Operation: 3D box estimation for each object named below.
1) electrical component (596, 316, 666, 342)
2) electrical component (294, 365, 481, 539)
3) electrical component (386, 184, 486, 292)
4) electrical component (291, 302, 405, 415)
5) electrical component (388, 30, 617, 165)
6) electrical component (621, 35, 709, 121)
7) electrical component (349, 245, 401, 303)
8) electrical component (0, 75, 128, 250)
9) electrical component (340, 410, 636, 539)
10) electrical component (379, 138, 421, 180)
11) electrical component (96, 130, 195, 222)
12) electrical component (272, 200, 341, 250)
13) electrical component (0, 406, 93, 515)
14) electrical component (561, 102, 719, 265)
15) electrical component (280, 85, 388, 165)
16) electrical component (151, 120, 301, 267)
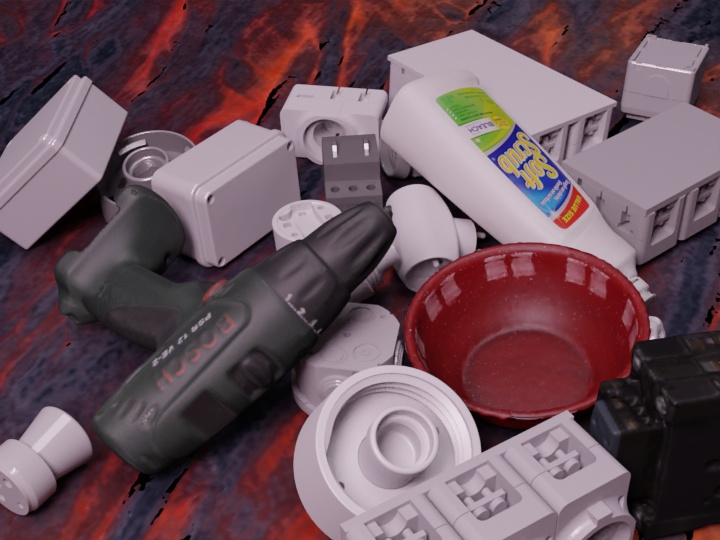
[{"bbox_3d":[0.181,0.050,0.756,0.061,0.035,0.035,-3,34,31],"label":"electrical component"},{"bbox_3d":[0.019,0.108,0.631,0.108,0.060,0.108,6,63,-11],"label":"electrical component"},{"bbox_3d":[0.065,-0.023,0.841,0.079,0.044,0.077,5,48,-20],"label":"electrical component"},{"bbox_3d":[-0.008,0.063,0.732,0.080,0.051,0.080,-1,38,1],"label":"electrical component"},{"bbox_3d":[0.123,-0.148,0.980,0.105,0.060,0.186,-23,43,-31],"label":"electrical component"},{"bbox_3d":[0.292,-0.181,1.026,0.062,0.061,0.096,15,33,20],"label":"electrical component"},{"bbox_3d":[0.000,0.000,0.808,0.062,0.043,0.043,-28,41,2],"label":"electrical component"},{"bbox_3d":[-0.254,-0.090,0.890,0.109,0.056,0.108,-37,29,27],"label":"electrical component"},{"bbox_3d":[0.070,0.154,0.582,0.150,0.089,0.062,-22,42,-23],"label":"electrical component"},{"bbox_3d":[0.050,-0.106,0.949,0.055,0.048,0.066,-9,38,-20],"label":"electrical component"},{"bbox_3d":[-0.175,-0.070,0.917,0.099,0.064,0.099,-3,52,4],"label":"electrical component"},{"bbox_3d":[-0.039,-0.020,0.842,0.055,0.047,0.055,-1,38,1],"label":"electrical component"},{"bbox_3d":[-0.203,0.119,0.674,0.045,0.045,0.055,20,44,26],"label":"electrical component"},{"bbox_3d":[0.247,-0.070,0.881,0.150,0.061,0.089,-26,44,-27],"label":"electrical component"},{"bbox_3d":[-0.023,-0.131,0.979,0.089,0.050,0.055,6,39,10],"label":"electrical component"},{"bbox_3d":[-0.105,-0.063,0.874,0.057,0.078,0.113,22,44,31],"label":"electrical component"}]
